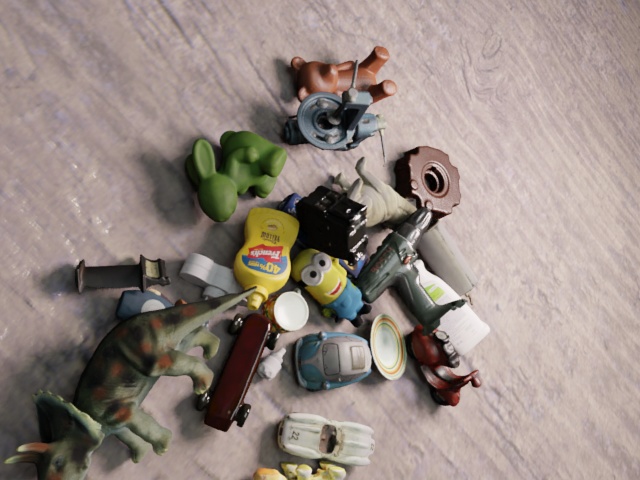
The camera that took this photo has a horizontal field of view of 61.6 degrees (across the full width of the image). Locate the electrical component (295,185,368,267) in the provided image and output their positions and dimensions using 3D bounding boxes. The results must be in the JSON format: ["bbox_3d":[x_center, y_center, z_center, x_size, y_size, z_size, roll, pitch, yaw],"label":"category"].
[{"bbox_3d":[0.018,-0.029,0.959,0.058,0.134,0.114,-42,143,-34],"label":"electrical component"}]

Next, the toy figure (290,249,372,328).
[{"bbox_3d":[0.017,0.093,1.031,0.180,0.089,0.082,46,50,-23],"label":"toy figure"}]

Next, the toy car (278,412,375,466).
[{"bbox_3d":[0.017,0.360,0.971,0.201,0.056,0.073,20,67,-25],"label":"toy car"}]

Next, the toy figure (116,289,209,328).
[{"bbox_3d":[-0.251,0.123,0.875,0.154,0.058,0.064,20,106,-27],"label":"toy figure"}]

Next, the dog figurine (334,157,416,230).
[{"bbox_3d":[0.115,-0.051,1.104,0.190,0.121,0.172,36,62,-20],"label":"dog figurine"}]

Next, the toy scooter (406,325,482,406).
[{"bbox_3d":[0.260,0.255,1.100,0.075,0.135,0.183,-24,89,-32],"label":"toy scooter"}]

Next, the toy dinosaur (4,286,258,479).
[{"bbox_3d":[-0.271,0.191,0.784,0.192,0.131,0.405,39,66,-22],"label":"toy dinosaur"}]

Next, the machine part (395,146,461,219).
[{"bbox_3d":[0.254,-0.133,1.248,0.179,0.056,0.179,10,71,-30],"label":"machine part"}]

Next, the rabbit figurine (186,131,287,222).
[{"bbox_3d":[-0.161,-0.116,0.953,0.159,0.121,0.170,38,58,-10],"label":"rabbit figurine"}]

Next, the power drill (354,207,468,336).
[{"bbox_3d":[0.199,0.072,1.081,0.232,0.086,0.207,-41,84,-6],"label":"power drill"}]

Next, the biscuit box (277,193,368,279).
[{"bbox_3d":[-0.002,-0.003,1.055,0.202,0.059,0.063,40,61,-16],"label":"biscuit box"}]

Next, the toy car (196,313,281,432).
[{"bbox_3d":[-0.137,0.220,0.913,0.089,0.053,0.202,21,66,-1],"label":"toy car"}]

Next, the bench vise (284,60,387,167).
[{"bbox_3d":[0.050,-0.236,1.055,0.224,0.240,0.129,3,78,-14],"label":"bench vise"}]

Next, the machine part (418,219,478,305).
[{"bbox_3d":[0.279,0.041,1.204,0.079,0.079,0.243,-40,98,-33],"label":"machine part"}]

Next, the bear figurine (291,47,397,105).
[{"bbox_3d":[0.046,-0.345,1.139,0.196,0.132,0.120,1,74,-37],"label":"bear figurine"}]

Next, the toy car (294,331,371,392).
[{"bbox_3d":[0.039,0.223,0.995,0.161,0.103,0.109,4,76,-28],"label":"toy car"}]

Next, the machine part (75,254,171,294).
[{"bbox_3d":[-0.312,0.054,0.851,0.139,0.084,0.039,-2,122,-24],"label":"machine part"}]

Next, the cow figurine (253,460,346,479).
[{"bbox_3d":[-0.039,0.431,0.915,0.167,0.068,0.098,11,78,-27],"label":"cow figurine"}]
